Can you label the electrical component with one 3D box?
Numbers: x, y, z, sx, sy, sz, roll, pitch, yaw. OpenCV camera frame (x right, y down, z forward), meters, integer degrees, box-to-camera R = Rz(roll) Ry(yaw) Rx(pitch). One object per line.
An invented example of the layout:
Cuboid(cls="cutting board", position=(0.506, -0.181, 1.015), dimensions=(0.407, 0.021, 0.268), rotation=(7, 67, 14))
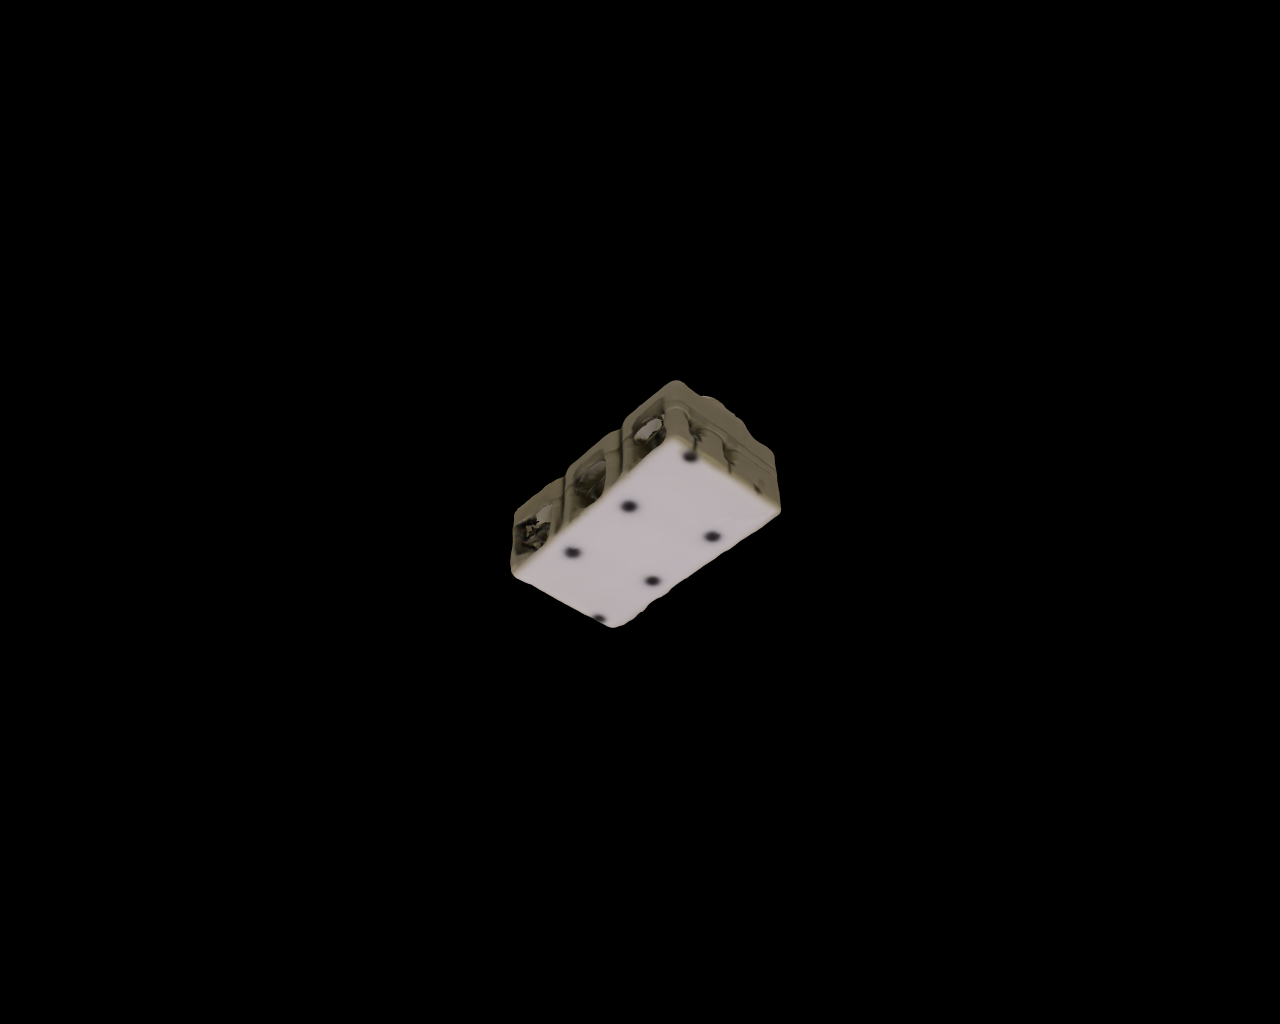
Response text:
Cuboid(cls="electrical component", position=(0.001, -0.003, 0.650), dimensions=(0.089, 0.062, 0.150), rotation=(33, -54, -29))
